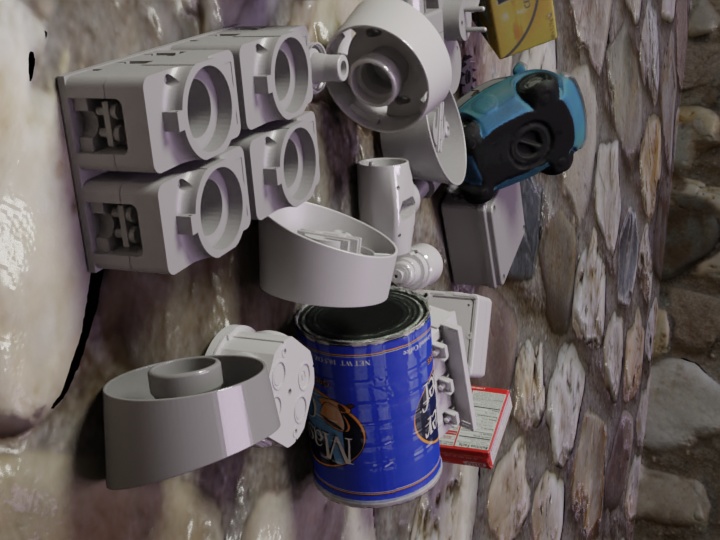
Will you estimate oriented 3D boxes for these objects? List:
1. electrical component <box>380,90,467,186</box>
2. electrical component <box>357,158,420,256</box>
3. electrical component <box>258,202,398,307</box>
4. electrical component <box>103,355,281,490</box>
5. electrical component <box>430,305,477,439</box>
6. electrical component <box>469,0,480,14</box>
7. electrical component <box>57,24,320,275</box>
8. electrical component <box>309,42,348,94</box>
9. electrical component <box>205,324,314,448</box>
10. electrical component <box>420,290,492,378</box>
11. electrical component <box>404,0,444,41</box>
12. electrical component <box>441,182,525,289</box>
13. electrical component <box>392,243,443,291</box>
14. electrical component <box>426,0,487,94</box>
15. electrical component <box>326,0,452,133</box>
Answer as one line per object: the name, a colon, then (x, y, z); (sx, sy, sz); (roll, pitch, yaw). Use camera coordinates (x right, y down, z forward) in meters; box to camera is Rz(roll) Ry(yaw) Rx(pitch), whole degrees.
electrical component: (0.058, -0.125, 0.952); (0.099, 0.064, 0.099); (4, 90, -67)
electrical component: (0.027, -0.057, 0.918); (0.079, 0.043, 0.077); (-33, 124, -62)
electrical component: (-0.024, -0.011, 0.743); (0.099, 0.099, 0.064); (-22, 121, -65)
electrical component: (-0.094, 0.083, 0.594); (0.099, 0.099, 0.064); (-26, 112, -64)
electrical component: (0.059, 0.097, 0.987); (0.063, 0.079, 0.121); (-40, 133, -35)
electrical component: (0.084, -0.266, 1.010); (0.055, 0.047, 0.055); (4, 90, -67)
electrical component: (-0.085, -0.077, 0.626); (0.186, 0.060, 0.105); (-41, 131, -59)
electrical component: (-0.039, -0.135, 0.722); (0.048, 0.062, 0.048); (4, 90, -67)
electrical component: (-0.068, 0.077, 0.707); (0.080, 0.051, 0.080); (4, 90, -67)
electrical component: (0.093, 0.071, 1.074); (0.061, 0.062, 0.096); (16, 80, -67)
electrical component: (0.038, -0.216, 0.908); (0.066, 0.047, 0.076); (-41, 131, -59)
electrical component: (0.133, -0.055, 1.153); (0.108, 0.056, 0.108); (-61, 147, -45)
electrical component: (0.047, -0.001, 0.979); (0.078, 0.040, 0.040); (-22, 114, -65)
electrical component: (0.078, -0.225, 0.968); (0.052, 0.074, 0.138); (-54, 142, -51)
electrical component: (0.022, -0.156, 0.824); (0.064, 0.099, 0.099); (-52, 141, -43)
